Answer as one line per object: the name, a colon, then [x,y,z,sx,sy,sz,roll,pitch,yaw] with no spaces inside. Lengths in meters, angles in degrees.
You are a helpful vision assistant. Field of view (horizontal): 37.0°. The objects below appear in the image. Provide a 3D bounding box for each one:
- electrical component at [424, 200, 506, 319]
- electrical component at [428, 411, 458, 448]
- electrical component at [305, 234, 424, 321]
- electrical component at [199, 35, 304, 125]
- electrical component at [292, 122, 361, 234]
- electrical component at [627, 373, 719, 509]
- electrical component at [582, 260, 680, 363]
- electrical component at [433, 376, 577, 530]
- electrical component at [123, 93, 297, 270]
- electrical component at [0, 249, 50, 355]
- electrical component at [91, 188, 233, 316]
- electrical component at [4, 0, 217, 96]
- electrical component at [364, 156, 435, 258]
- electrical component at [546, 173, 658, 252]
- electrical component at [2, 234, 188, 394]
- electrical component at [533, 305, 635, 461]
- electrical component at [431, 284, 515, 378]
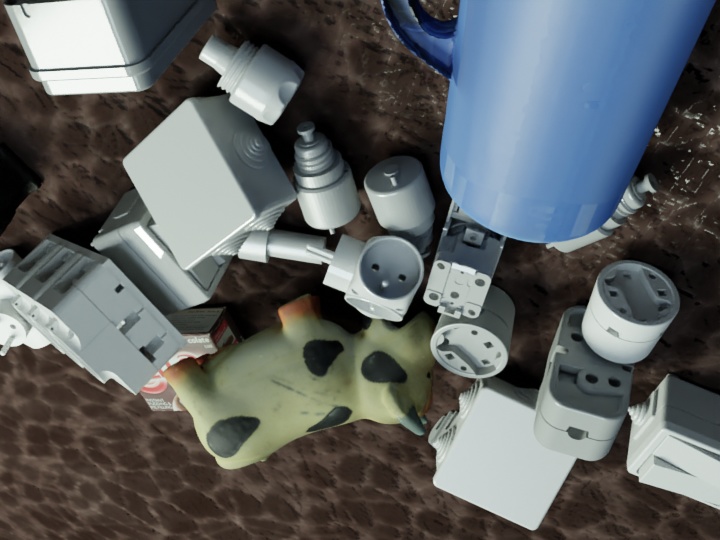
electrical component: [0.071,-0.006,0.717,0.042,0.063,0.081,17,136,5]
electrical component: [0.084,0.141,0.873,0.046,0.040,0.040,41,134,-12]
electrical component: [0.000,0.000,0.732,0.079,0.044,0.077,22,168,-1]
electrical component: [-0.070,-0.123,0.674,0.062,0.043,0.043,32,136,-8]
electrical component: [-0.026,-0.063,0.716,0.040,0.040,0.078,0,132,21]
electrical component: [0.238,0.126,0.780,0.096,0.061,0.061,22,136,0]
electrical component: [0.178,0.029,0.716,0.055,0.055,0.047,17,140,5]
electrical component: [0.113,0.136,0.824,0.100,0.048,0.099,25,103,-3]
electrical component: [-0.100,-0.061,0.720,0.100,0.048,0.099,-32,87,41]
electrical component: [-0.286,0.036,0.888,0.044,0.079,0.077,-19,124,25]
electrical component: [-0.136,-0.014,0.792,0.061,0.061,0.096,-19,123,35]
electrical component: [-0.139,-0.153,0.622,0.078,0.113,0.057,1,130,21]
electrical component: [0.031,-0.040,0.716,0.040,0.040,0.078,-3,133,24]
electrical component: [0.148,-0.040,0.670,0.078,0.040,0.040,-25,120,37]
electrical component: [-0.207,0.033,0.815,0.089,0.061,0.150,51,162,-27]
electrical component: [0.155,0.080,0.744,0.054,0.095,0.059,16,136,7]
electrical component: [0.083,0.042,0.770,0.055,0.047,0.055,11,135,11]
